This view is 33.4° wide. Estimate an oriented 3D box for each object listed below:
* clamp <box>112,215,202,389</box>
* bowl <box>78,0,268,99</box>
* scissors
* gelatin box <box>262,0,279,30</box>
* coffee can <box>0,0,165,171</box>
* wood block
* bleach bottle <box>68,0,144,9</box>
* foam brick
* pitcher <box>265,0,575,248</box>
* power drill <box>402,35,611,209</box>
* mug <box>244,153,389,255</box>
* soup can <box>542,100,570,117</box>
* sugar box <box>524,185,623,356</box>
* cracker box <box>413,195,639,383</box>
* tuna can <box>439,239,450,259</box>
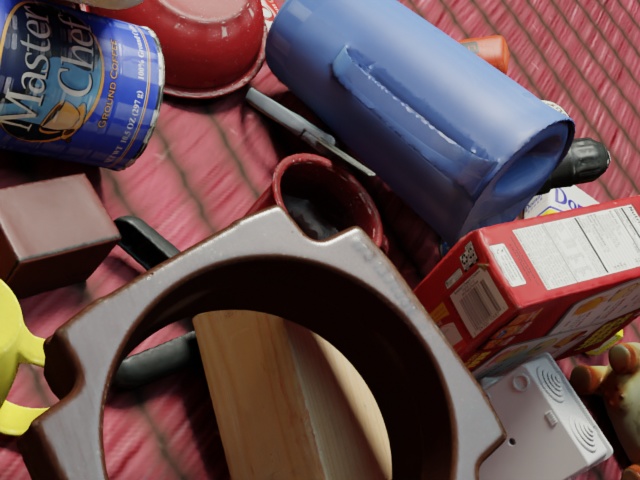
[{"bbox_3d":[-0.070,0.062,0.706,0.171,0.039,0.120,24,55,-24],"label":"clamp"},{"bbox_3d":[-0.107,-0.194,0.854,0.162,0.055,0.162,12,58,-21],"label":"bowl"},{"bbox_3d":[0.009,-0.072,0.834,0.096,0.016,0.202,28,7,-44],"label":"scissors"},{"bbox_3d":[-0.073,-0.205,0.942,0.073,0.030,0.089,-15,68,-47],"label":"gelatin box"},{"bbox_3d":[-0.187,-0.106,0.696,0.140,0.103,0.103,9,51,-36],"label":"coffee can"},{"bbox_3d":[0.004,0.128,0.641,0.090,0.090,0.206,-2,69,-42],"label":"wood block"},{"bbox_3d":[-0.163,-0.188,0.709,0.102,0.068,0.251,11,12,-33],"label":"bleach bottle"},{"bbox_3d":[-0.174,-0.001,0.656,0.078,0.053,0.051,-17,69,-49],"label":"foam brick"},{"bbox_3d":[0.067,-0.111,0.841,0.144,0.149,0.243,-37,66,-25],"label":"pitcher"},{"bbox_3d":[0.154,-0.109,0.974,0.184,0.057,0.187,-7,46,1],"label":"power drill"},{"bbox_3d":[-0.005,0.001,0.779,0.117,0.082,0.093,16,47,-31],"label":"mug"},{"bbox_3d":[0.205,-0.096,1.063,0.068,0.069,0.102,50,38,6],"label":"soup can"},{"bbox_3d":[0.238,0.018,1.009,0.093,0.048,0.176,33,42,-15],"label":"sugar box"},{"bbox_3d":[0.167,0.040,0.801,0.213,0.164,0.072,-12,65,-32],"label":"cracker box"},{"bbox_3d":[0.149,0.016,0.941,0.086,0.034,0.086,24,43,-25],"label":"tuna can"}]
